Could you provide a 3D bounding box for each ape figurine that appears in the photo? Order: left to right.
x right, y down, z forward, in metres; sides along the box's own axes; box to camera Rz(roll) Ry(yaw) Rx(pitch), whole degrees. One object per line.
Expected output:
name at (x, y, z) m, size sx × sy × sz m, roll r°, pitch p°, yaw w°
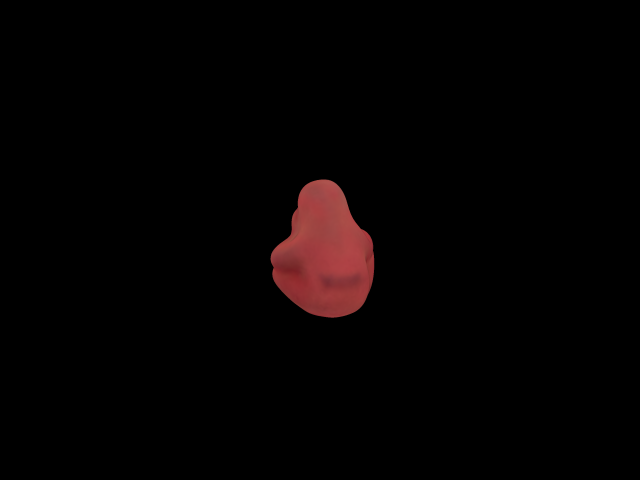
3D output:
ape figurine at (0.004, 0.001, 0.400) m, size 0.078 × 0.092 × 0.076 m, roll -5°, pitch 24°, yaw -10°
